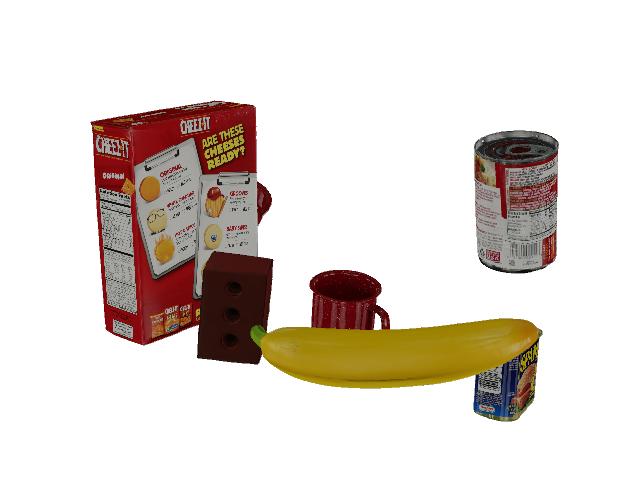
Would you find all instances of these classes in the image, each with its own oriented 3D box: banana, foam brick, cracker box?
[{"bbox_3d":[0.045,0.070,0.704,0.198,0.037,0.069,1,29,8],"label":"banana"},{"bbox_3d":[-0.069,0.054,0.873,0.053,0.078,0.051,6,14,3],"label":"foam brick"},{"bbox_3d":[-0.141,-0.023,1.064,0.072,0.214,0.163,12,20,39],"label":"cracker box"}]

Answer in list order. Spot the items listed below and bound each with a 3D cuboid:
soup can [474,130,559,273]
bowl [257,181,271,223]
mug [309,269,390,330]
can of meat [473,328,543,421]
[{"bbox_3d":[0.163,-0.032,0.885,0.068,0.102,0.068,-5,25,2],"label":"soup can"},{"bbox_3d":[-0.141,-0.027,1.330,0.162,0.055,0.162,1,29,0],"label":"bowl"},{"bbox_3d":[0.040,0.097,1.376,0.117,0.081,0.093,19,28,31],"label":"mug"},{"bbox_3d":[0.209,0.147,1.195,0.058,0.084,0.101,8,13,26],"label":"can of meat"}]
